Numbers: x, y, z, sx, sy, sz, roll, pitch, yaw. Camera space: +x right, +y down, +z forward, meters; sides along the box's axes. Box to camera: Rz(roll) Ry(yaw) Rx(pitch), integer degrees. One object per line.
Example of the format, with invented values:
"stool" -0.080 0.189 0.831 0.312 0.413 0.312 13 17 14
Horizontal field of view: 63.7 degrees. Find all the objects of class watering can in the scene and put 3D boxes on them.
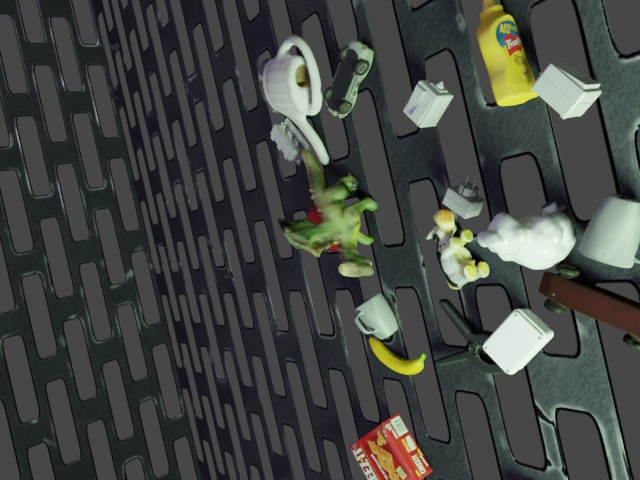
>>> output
"watering can" -0.068 -0.382 1.420 0.226 0.105 0.342 19 125 50

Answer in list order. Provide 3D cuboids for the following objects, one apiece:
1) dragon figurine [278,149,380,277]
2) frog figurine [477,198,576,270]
"dragon figurine" 0.004 -0.065 1.286 0.415 0.245 0.119 47 137 21
"frog figurine" 0.365 0.001 0.910 0.136 0.161 0.123 -24 84 53
